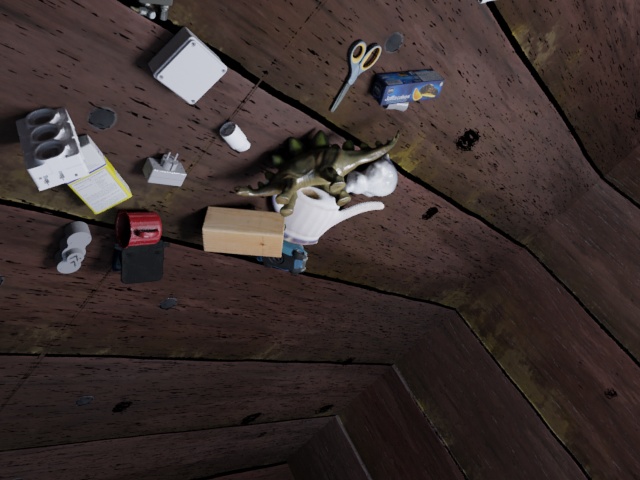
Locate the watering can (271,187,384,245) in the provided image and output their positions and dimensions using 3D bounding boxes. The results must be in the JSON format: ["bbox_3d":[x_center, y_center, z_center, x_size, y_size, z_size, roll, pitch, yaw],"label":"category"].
[{"bbox_3d":[0.005,-0.076,1.516,0.346,0.106,0.220,16,123,-26],"label":"watering can"}]

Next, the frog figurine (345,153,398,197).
[{"bbox_3d":[0.150,-0.175,1.539,0.161,0.124,0.135,-30,167,-27],"label":"frog figurine"}]
